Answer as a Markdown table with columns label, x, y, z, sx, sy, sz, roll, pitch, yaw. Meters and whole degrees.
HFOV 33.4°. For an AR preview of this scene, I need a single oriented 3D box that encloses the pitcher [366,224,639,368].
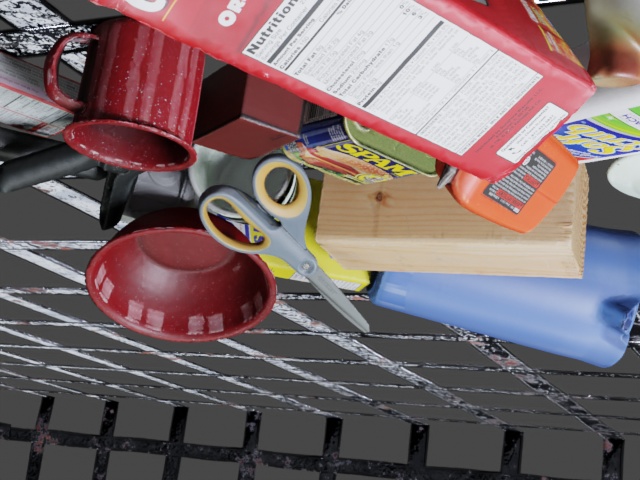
| label | x | y | z | sx | sy | sz | roll | pitch | yaw |
| --- | --- | --- | --- | --- | --- | --- | --- | --- | --- |
| pitcher | 0.171 | 0.030 | 1.015 | 0.242 | 0.145 | 0.149 | 13 | 149 | -5 |

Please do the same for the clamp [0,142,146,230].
| label | x | y | z | sx | sy | sz | roll | pitch | yaw |
| --- | --- | --- | --- | --- | --- | --- | --- | --- | --- |
| clamp | -0.170 | -0.070 | 0.833 | 0.120 | 0.039 | 0.172 | 10 | 138 | -44 |

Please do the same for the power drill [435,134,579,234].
| label | x | y | z | sx | sy | sz | roll | pitch | yaw |
| --- | --- | --- | --- | --- | --- | --- | --- | --- | --- |
| power drill | 0.056 | -0.080 | 0.616 | 0.188 | 0.057 | 0.184 | 41 | -167 | 31 |

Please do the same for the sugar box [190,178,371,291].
| label | x | y | z | sx | sy | sz | roll | pitch | yaw |
| --- | --- | --- | --- | --- | --- | --- | --- | --- | --- |
| sugar box | -0.037 | -0.014 | 0.989 | 0.176 | 0.093 | 0.048 | 10 | 164 | -12 |

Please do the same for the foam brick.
| label | x | y | z | sx | sy | sz | roll | pitch | yaw |
| --- | --- | --- | --- | --- | --- | --- | --- | --- | --- |
| foam brick | -0.051 | -0.096 | 0.781 | 0.052 | 0.051 | 0.078 | 16 | 163 | -31 |

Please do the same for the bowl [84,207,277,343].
| label | x | y | z | sx | sy | sz | roll | pitch | yaw |
| --- | --- | --- | --- | --- | --- | --- | --- | --- | --- |
| bowl | -0.116 | 0.022 | 0.914 | 0.162 | 0.055 | 0.162 | 0 | 141 | 0 |

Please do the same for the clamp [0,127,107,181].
| label | x | y | z | sx | sy | sz | roll | pitch | yaw |
| --- | --- | --- | --- | --- | --- | --- | --- | --- | --- |
| clamp | -0.298 | -0.080 | 0.860 | 0.165 | 0.036 | 0.209 | -6 | 162 | 34 |

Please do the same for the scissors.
| label | x | y | z | sx | sy | sz | roll | pitch | yaw |
| --- | --- | --- | --- | --- | --- | --- | --- | --- | --- |
| scissors | -0.006 | 0.001 | 0.854 | 0.201 | 0.096 | 0.016 | 31 | -161 | -30 |

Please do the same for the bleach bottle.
| label | x | y | z | sx | sy | sz | roll | pitch | yaw |
| --- | --- | --- | --- | --- | --- | --- | --- | --- | --- |
| bleach bottle | 0.181 | -0.085 | 0.696 | 0.102 | 0.068 | 0.251 | 15 | 165 | -25 |

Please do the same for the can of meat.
| label | x | y | z | sx | sy | sz | roll | pitch | yaw |
| --- | --- | --- | --- | --- | --- | --- | --- | --- | --- |
| can of meat | 0.032 | -0.080 | 0.794 | 0.101 | 0.057 | 0.084 | 20 | 163 | -36 |

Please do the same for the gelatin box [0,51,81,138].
| label | x | y | z | sx | sy | sz | roll | pitch | yaw |
| --- | --- | --- | --- | --- | --- | --- | --- | --- | --- |
| gelatin box | -0.234 | -0.114 | 0.844 | 0.089 | 0.030 | 0.073 | 19 | 160 | -37 |

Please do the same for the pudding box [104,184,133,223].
| label | x | y | z | sx | sy | sz | roll | pitch | yaw |
| --- | --- | --- | --- | --- | --- | --- | --- | --- | --- |
| pudding box | -0.165 | -0.043 | 1.050 | 0.090 | 0.039 | 0.114 | 13 | 162 | -15 |

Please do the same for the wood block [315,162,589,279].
| label | x | y | z | sx | sy | sz | roll | pitch | yaw |
| --- | --- | --- | --- | --- | --- | --- | --- | --- | --- |
| wood block | 0.111 | -0.026 | 0.884 | 0.206 | 0.091 | 0.090 | 2 | 163 | 21 |

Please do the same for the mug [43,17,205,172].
| label | x | y | z | sx | sy | sz | roll | pitch | yaw |
| --- | --- | --- | --- | --- | --- | --- | --- | --- | --- |
| mug | -0.134 | -0.104 | 0.734 | 0.117 | 0.081 | 0.093 | 18 | 162 | -33 |

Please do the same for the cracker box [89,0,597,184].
| label | x | y | z | sx | sy | sz | roll | pitch | yaw |
| --- | --- | --- | --- | --- | --- | --- | --- | --- | --- |
| cracker box | -0.005 | -0.125 | 0.439 | 0.213 | 0.164 | 0.072 | 19 | 126 | -38 |
